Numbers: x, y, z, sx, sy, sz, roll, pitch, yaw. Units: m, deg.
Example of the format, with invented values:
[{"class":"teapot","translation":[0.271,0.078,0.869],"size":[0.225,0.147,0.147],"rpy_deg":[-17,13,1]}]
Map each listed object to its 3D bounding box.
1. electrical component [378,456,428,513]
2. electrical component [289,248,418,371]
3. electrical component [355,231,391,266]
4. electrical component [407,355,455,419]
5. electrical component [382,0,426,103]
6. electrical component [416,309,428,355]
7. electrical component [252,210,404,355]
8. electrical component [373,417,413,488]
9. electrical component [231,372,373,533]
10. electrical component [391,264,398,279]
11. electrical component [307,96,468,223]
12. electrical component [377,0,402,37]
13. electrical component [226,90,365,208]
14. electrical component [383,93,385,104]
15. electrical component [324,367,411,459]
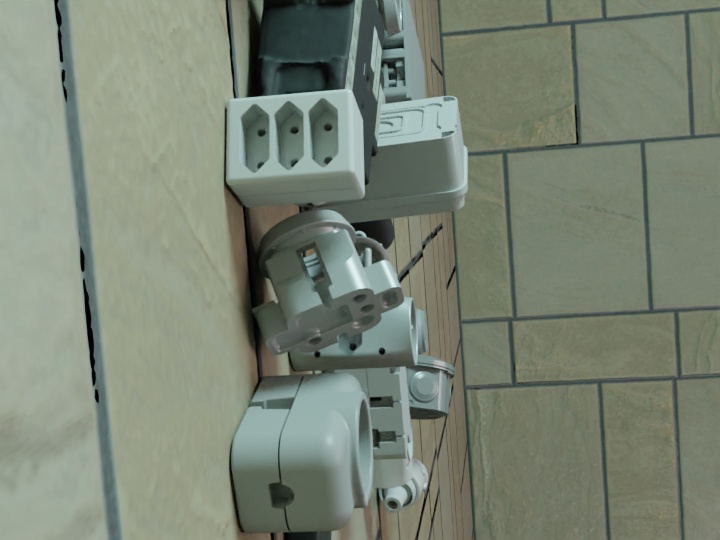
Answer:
[{"class":"electrical component","translation":[0.037,0.208,1.027],"size":[0.062,0.048,0.048],"rpy_deg":[-54,140,-67]},{"class":"electrical component","translation":[-0.004,0.024,0.686],"size":[0.043,0.077,0.079],"rpy_deg":[64,24,-70]},{"class":"electrical component","translation":[0.000,0.000,0.845],"size":[0.055,0.048,0.066],"rpy_deg":[81,7,-83]},{"class":"electrical component","translation":[0.049,0.111,1.024],"size":[0.080,0.080,0.051],"rpy_deg":[63,29,-70]},{"class":"electrical component","translation":[0.028,-0.187,1.075],"size":[0.186,0.060,0.105],"rpy_deg":[53,34,-76]},{"class":"electrical component","translation":[0.036,0.060,1.035],"size":[0.045,0.055,0.045],"rpy_deg":[-3,90,-82]},{"class":"electrical component","translation":[-0.023,0.005,0.590],"size":[0.058,0.078,0.057],"rpy_deg":[72,-4,-63]},{"class":"electrical component","translation":[0.024,0.139,0.949],"size":[0.079,0.044,0.077],"rpy_deg":[-69,154,-71]},{"class":"electrical component","translation":[-0.026,0.093,0.560],"size":[0.095,0.059,0.053],"rpy_deg":[-71,156,-71]},{"class":"electrical component","translation":[0.020,0.015,1.018],"size":[0.061,0.035,0.035],"rpy_deg":[73,15,-68]},{"class":"electrical component","translation":[0.018,-0.077,0.764],"size":[0.078,0.113,0.057],"rpy_deg":[-80,162,-59]},{"class":"electrical component","translation":[0.006,-0.233,0.948],"size":[0.078,0.057,0.058],"rpy_deg":[63,25,-71]},{"class":"electrical component","translation":[-0.030,-0.057,0.575],"size":[0.076,0.066,0.047],"rpy_deg":[61,26,-72]},{"class":"electrical component","translation":[0.002,-0.147,0.942],"size":[0.078,0.040,0.040],"rpy_deg":[43,44,-79]},{"class":"electrical component","translation":[0.005,0.091,0.798],"size":[0.050,0.056,0.089],"rpy_deg":[-55,141,-77]}]
